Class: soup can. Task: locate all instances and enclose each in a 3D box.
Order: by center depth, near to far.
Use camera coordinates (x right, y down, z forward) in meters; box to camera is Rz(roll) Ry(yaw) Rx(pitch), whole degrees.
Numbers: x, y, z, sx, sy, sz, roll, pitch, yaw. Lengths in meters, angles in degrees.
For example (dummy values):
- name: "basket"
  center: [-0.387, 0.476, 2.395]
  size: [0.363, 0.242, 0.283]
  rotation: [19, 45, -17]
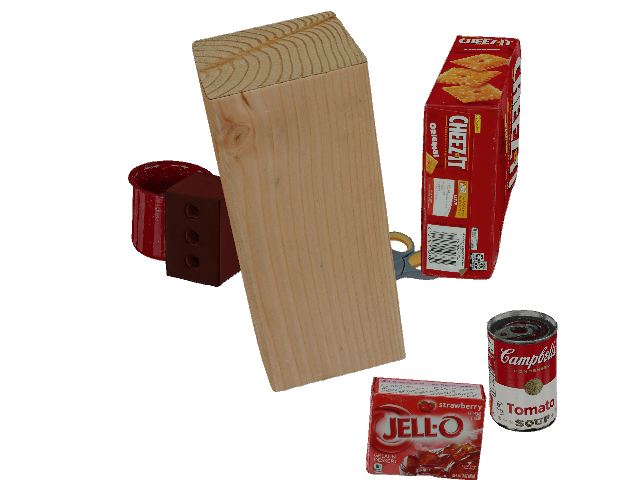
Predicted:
- name: "soup can"
  center: [0.200, 0.129, 1.058]
  size: [0.068, 0.102, 0.068]
  rotation: [-5, 22, 2]

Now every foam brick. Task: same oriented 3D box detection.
- name: "foam brick"
  center: [-0.094, -0.010, 0.886]
  size: [0.053, 0.078, 0.051]
  rotation: [11, 23, 24]

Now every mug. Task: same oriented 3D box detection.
- name: "mug"
  center: [-0.164, -0.036, 1.155]
  size: [0.093, 0.081, 0.117]
  rotation: [-3, 29, -19]

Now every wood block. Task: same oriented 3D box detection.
- name: "wood block"
  center: [-0.012, -0.021, 0.657]
  size: [0.090, 0.206, 0.090]
  rotation: [-14, 32, -6]

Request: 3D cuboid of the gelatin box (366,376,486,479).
- name: "gelatin box"
  center: [0.082, 0.149, 0.840]
  size: [0.089, 0.073, 0.030]
  rotation: [3, 21, 2]

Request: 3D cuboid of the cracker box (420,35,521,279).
- name: "cracker box"
  center: [0.144, -0.084, 0.994]
  size: [0.072, 0.164, 0.213]
  rotation: [5, 27, 14]

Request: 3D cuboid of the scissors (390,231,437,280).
- name: "scissors"
  center: [0.073, 0.029, 1.273]
  size: [0.201, 0.016, 0.096]
  rotation: [-10, 41, -42]
